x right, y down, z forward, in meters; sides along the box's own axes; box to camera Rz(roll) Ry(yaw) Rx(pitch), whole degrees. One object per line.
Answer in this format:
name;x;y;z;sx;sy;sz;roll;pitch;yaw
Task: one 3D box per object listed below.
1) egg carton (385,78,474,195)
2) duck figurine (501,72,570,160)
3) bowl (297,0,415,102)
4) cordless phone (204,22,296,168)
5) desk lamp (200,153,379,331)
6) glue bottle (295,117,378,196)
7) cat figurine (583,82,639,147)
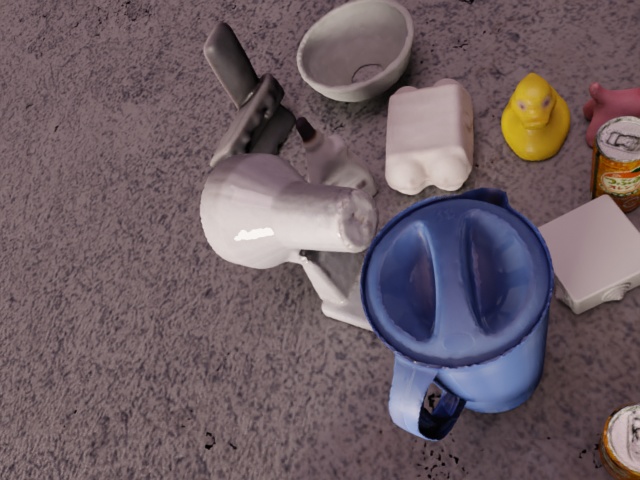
egg carton;0.134;-0.127;0.703;0.107;0.070;0.150;-6;62;20
duck figurine;0.247;-0.156;0.660;0.077;0.086;0.104;-4;62;21
bowl;0.057;-0.252;0.798;0.167;0.075;0.167;-10;60;18
cordless phone;-0.122;-0.186;0.773;0.093;0.185;0.148;14;70;29
desk lamp;0.006;0.002;0.601;0.202;0.214;0.118;15;70;29
glue bottle;0.011;-0.089;0.672;0.078;0.174;0.037;-37;56;2
cat figurine;0.346;-0.161;0.601;0.127;0.118;0.067;-8;61;19
